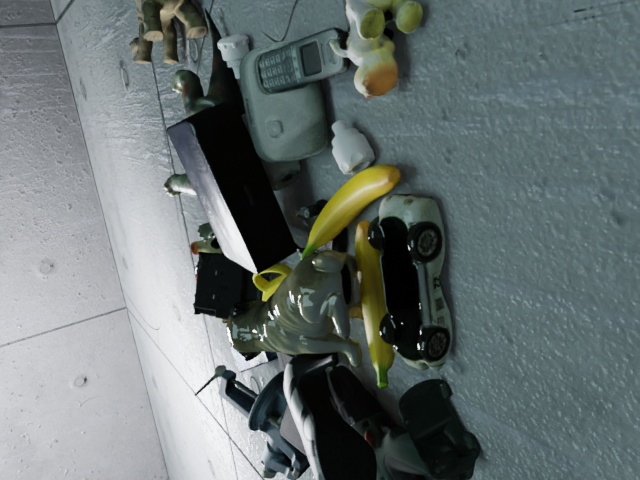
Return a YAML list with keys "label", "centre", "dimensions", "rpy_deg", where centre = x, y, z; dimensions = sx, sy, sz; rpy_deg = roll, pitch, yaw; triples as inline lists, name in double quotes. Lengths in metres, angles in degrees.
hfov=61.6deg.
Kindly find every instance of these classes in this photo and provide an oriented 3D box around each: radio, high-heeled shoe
- label: "radio"
  centre: [-0.127, -0.073, 0.763]
  dimensions: [0.131, 0.073, 0.229]
  rpy_deg: [16, 131, 59]
- label: "high-heeled shoe"
  centre: [-0.005, 0.262, 0.700]
  dimensions: [0.145, 0.086, 0.249]
  rpy_deg: [-46, 40, 47]

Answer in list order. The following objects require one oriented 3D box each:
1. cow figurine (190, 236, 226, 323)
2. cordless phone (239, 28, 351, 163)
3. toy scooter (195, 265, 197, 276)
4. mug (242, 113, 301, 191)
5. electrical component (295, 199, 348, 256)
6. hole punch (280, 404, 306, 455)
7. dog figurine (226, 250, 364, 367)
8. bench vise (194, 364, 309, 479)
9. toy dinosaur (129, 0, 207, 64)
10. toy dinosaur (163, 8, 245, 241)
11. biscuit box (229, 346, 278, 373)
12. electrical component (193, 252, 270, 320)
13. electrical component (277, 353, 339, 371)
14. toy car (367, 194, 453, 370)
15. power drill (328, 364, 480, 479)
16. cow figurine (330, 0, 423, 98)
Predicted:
- label: "cow figurine"
  centre: [-0.160, 0.081, 1.003]
  dimensions: [0.127, 0.085, 0.195]
  rpy_deg: [-18, 77, 20]
- label: "cordless phone"
  centre: [-0.014, -0.171, 0.646]
  dimensions: [0.184, 0.089, 0.146]
  rpy_deg: [7, 110, 55]
- label: "toy scooter"
  centre: [-0.205, 0.069, 1.119]
  dimensions: [0.135, 0.075, 0.183]
  rpy_deg: [55, 142, 29]
- label: "mug"
  centre: [-0.080, -0.120, 0.792]
  dimensions: [0.107, 0.081, 0.109]
  rpy_deg: [55, 147, 18]
- label: "electrical component"
  centre: [-0.001, -0.003, 0.747]
  dimensions: [0.078, 0.045, 0.102]
  rpy_deg: [47, 142, 41]
- label: "hole punch"
  centre: [0.008, 0.274, 0.856]
  dimensions: [0.142, 0.092, 0.115]
  rpy_deg: [8, 82, 62]
- label: "dog figurine"
  centre: [-0.047, 0.082, 0.679]
  dimensions: [0.191, 0.121, 0.172]
  rpy_deg: [-3, 120, 16]
- label: "bench vise"
  centre: [-0.106, 0.319, 0.994]
  dimensions: [0.241, 0.129, 0.223]
  rpy_deg: [28, 124, 22]
- label: "toy dinosaur"
  centre: [-0.276, -0.446, 0.943]
  dimensions: [0.472, 0.105, 0.198]
  rpy_deg: [-10, 93, 57]
- label: "toy dinosaur"
  centre: [-0.163, -0.157, 0.889]
  dimensions: [0.192, 0.131, 0.404]
  rpy_deg: [27, 124, 37]
- label: "biscuit box"
  centre: [-0.116, 0.212, 1.047]
  dimensions: [0.202, 0.063, 0.059]
  rpy_deg: [-38, 72, 60]
- label: "electrical component"
  centre: [-0.149, 0.078, 0.920]
  dimensions: [0.134, 0.058, 0.114]
  rpy_deg: [1, 87, 27]
- label: "electrical component"
  centre: [-0.030, 0.179, 0.869]
  dimensions: [0.119, 0.075, 0.047]
  rpy_deg: [11, 116, 62]
- label: "toy car"
  centre: [0.101, 0.048, 0.585]
  dimensions: [0.074, 0.056, 0.201]
  rpy_deg: [12, 117, 51]
- label: "power drill"
  centre: [0.093, 0.240, 0.677]
  dimensions: [0.232, 0.086, 0.207]
  rpy_deg: [63, 145, 19]
- label: "cow figurine"
  centre: [0.048, -0.229, 0.517]
  dimensions: [0.098, 0.068, 0.167]
  rpy_deg: [51, 142, 44]
